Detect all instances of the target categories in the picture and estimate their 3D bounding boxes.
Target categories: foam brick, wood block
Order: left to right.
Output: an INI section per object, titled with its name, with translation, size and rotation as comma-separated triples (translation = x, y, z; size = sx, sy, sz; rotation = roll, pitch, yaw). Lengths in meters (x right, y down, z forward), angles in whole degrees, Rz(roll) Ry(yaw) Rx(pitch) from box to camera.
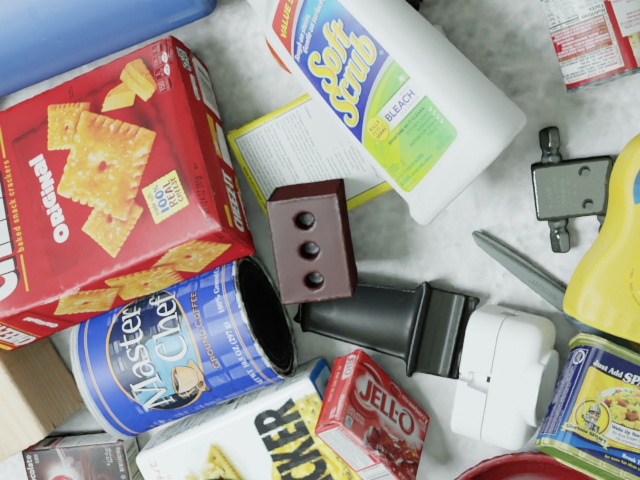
[wood block]
translation = -0.287, 0.074, 0.844
size = 0.090, 0.090, 0.206
rotation = -30, 93, 13
[foam brick]
translation = -0.005, 0.001, 0.757
size = 0.053, 0.051, 0.078
rotation = -7, 106, 8

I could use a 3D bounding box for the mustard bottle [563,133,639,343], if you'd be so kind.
[mustard bottle]
translation = 0.245, -0.022, 0.741
size = 0.096, 0.058, 0.192
rotation = 19, 94, -5

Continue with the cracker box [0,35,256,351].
[cracker box]
translation = -0.171, -0.033, 0.783
size = 0.214, 0.072, 0.164
rotation = -21, 67, 12

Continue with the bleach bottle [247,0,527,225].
[bleach bottle]
translation = 0.015, -0.131, 0.714
size = 0.251, 0.068, 0.103
rotation = 44, 132, 2

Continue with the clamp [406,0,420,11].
[clamp]
translation = 0.019, -0.257, 0.697
size = 0.210, 0.036, 0.165
rotation = 29, 117, 9

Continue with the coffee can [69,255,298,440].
[coffee can]
translation = -0.101, 0.080, 0.805
size = 0.140, 0.102, 0.103
rotation = -22, 95, 13

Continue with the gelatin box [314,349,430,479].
[gelatin box]
translation = 0.040, 0.136, 0.789
size = 0.030, 0.073, 0.089
rotation = -26, 118, 35

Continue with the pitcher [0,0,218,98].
[pitcher]
translation = -0.206, -0.187, 0.763
size = 0.243, 0.149, 0.145
rotation = -17, 84, 9

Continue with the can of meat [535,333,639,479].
[can of meat]
translation = 0.210, 0.125, 0.745
size = 0.102, 0.057, 0.084
rotation = 24, 75, 5

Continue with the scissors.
[scissors]
translation = 0.190, 0.074, 0.795
size = 0.202, 0.016, 0.096
rotation = 22, 103, 6

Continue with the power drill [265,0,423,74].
[power drill]
translation = 0.007, -0.237, 0.755
size = 0.184, 0.057, 0.187
rotation = -31, 92, 11

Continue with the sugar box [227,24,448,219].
[sugar box]
translation = 0.029, -0.077, 0.785
size = 0.176, 0.048, 0.093
rotation = -26, 97, 10

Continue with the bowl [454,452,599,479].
[bowl]
translation = 0.160, 0.228, 0.807
size = 0.162, 0.055, 0.162
rotation = 2, 100, 10

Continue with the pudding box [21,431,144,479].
[pudding box]
translation = -0.187, 0.215, 0.876
size = 0.090, 0.039, 0.113
rotation = -8, 98, 12

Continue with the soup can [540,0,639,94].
[soup can]
translation = 0.187, -0.159, 0.730
size = 0.068, 0.068, 0.102
rotation = -17, 96, 13
